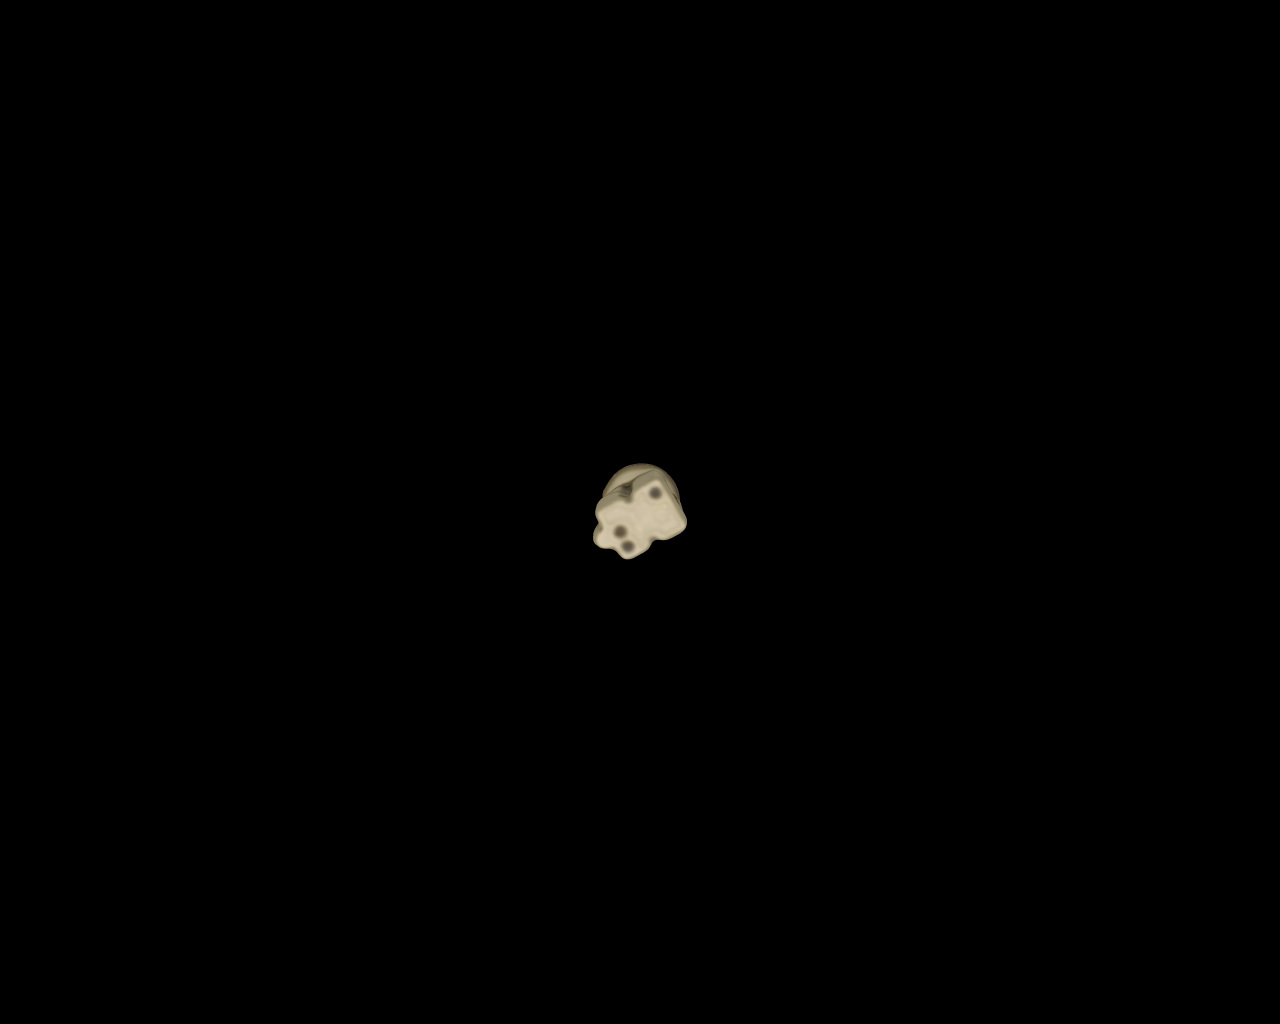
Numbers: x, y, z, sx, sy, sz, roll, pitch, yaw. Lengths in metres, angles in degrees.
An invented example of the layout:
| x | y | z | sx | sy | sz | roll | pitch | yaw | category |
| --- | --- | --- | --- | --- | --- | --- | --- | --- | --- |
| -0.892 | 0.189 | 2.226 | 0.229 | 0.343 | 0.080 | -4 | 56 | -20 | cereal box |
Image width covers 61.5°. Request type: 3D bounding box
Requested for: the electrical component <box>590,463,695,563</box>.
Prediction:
| x | y | z | sx | sy | sz | roll | pitch | yaw | category |
| --- | --- | --- | --- | --- | --- | --- | --- | --- | --- |
| 0.001 | -0.003 | 0.650 | 0.066 | 0.048 | 0.055 | -27 | 14 | 7 | electrical component |
